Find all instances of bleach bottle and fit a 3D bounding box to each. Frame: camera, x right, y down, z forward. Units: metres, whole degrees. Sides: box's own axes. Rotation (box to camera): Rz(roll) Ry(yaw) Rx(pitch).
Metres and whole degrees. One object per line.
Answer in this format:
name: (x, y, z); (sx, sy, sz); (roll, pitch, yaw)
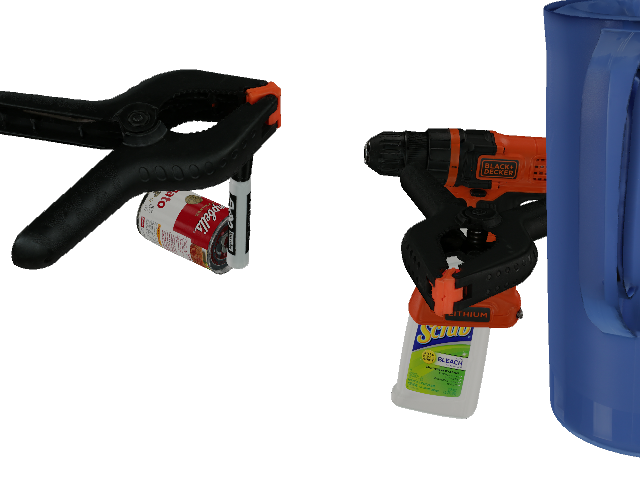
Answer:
bleach bottle: (0.145, 0.071, 1.213); (0.103, 0.251, 0.068); (9, 14, 17)

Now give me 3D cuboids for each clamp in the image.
clamp: (-0.107, -0.059, 0.582); (0.171, 0.120, 0.039); (-24, -26, -23)
clamp: (0.106, -0.008, 0.780); (0.165, 0.036, 0.209); (11, 28, 25)

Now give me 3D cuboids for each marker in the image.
marker: (-0.065, -0.027, 0.863); (0.020, 0.121, 0.020); (3, 42, -3)

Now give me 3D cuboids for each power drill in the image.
power drill: (0.127, -0.013, 0.985); (0.184, 0.188, 0.057); (4, 26, 0)

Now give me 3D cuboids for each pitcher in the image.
pitcher: (0.178, -0.008, 0.569); (0.149, 0.243, 0.145); (-5, 18, -12)

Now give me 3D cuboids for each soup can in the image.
soup can: (-0.134, -0.015, 1.123); (0.102, 0.068, 0.068); (24, 11, 27)
